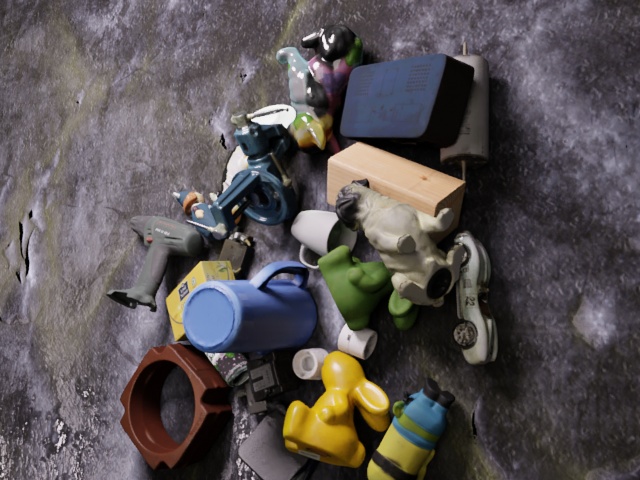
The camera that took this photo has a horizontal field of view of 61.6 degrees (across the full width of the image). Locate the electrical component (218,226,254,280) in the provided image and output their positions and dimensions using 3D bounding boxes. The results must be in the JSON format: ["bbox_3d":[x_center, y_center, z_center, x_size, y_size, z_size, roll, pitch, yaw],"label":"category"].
[{"bbox_3d":[-0.167,0.027,1.066,0.078,0.045,0.102,25,93,30],"label":"electrical component"}]

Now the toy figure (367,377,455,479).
[{"bbox_3d":[0.133,0.298,0.809,0.082,0.089,0.180,36,100,38],"label":"toy figure"}]

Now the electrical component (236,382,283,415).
[{"bbox_3d":[-0.112,0.290,0.991,0.094,0.021,0.063,-21,70,24],"label":"electrical component"}]

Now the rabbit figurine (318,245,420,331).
[{"bbox_3d":[0.103,0.063,0.865,0.170,0.121,0.159,-26,59,7],"label":"rabbit figurine"}]

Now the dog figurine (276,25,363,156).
[{"bbox_3d":[0.013,-0.261,0.995,0.192,0.108,0.219,-21,74,22],"label":"dog figurine"}]

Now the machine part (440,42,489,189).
[{"bbox_3d":[0.234,-0.204,0.867,0.079,0.079,0.243,-2,78,30],"label":"machine part"}]

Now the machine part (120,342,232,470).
[{"bbox_3d":[-0.280,0.319,1.045,0.201,0.087,0.201,37,97,30],"label":"machine part"}]

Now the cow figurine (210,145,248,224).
[{"bbox_3d":[-0.171,-0.116,1.086,0.098,0.068,0.167,30,91,37],"label":"cow figurine"}]

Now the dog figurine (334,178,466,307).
[{"bbox_3d":[0.108,0.005,0.811,0.191,0.121,0.172,30,134,52],"label":"dog figurine"}]

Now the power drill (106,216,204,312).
[{"bbox_3d":[-0.361,0.044,1.136,0.232,0.085,0.207,6,57,33],"label":"power drill"}]

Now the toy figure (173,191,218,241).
[{"bbox_3d":[-0.250,-0.058,1.124,0.155,0.058,0.064,46,147,31],"label":"toy figure"}]

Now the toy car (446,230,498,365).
[{"bbox_3d":[0.231,0.085,0.808,0.056,0.073,0.201,-9,75,32],"label":"toy car"}]

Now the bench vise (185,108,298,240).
[{"bbox_3d":[-0.122,-0.099,0.941,0.129,0.223,0.240,11,44,27],"label":"bench vise"}]

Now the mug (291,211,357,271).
[{"bbox_3d":[-0.002,-0.003,0.963,0.107,0.080,0.109,22,89,42],"label":"mug"}]

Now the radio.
[{"bbox_3d":[0.133,-0.222,0.885,0.230,0.073,0.131,16,94,55],"label":"radio"}]

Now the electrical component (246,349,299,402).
[{"bbox_3d":[-0.095,0.240,0.936,0.119,0.047,0.075,-26,69,36],"label":"electrical component"}]

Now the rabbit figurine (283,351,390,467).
[{"bbox_3d":[0.032,0.259,0.855,0.163,0.121,0.173,6,52,15],"label":"rabbit figurine"}]

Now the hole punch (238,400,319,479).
[{"bbox_3d":[-0.060,0.363,0.919,0.142,0.092,0.116,30,65,34],"label":"hole punch"}]

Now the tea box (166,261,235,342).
[{"bbox_3d":[-0.227,0.119,1.036,0.169,0.068,0.098,-43,59,41],"label":"tea box"}]
